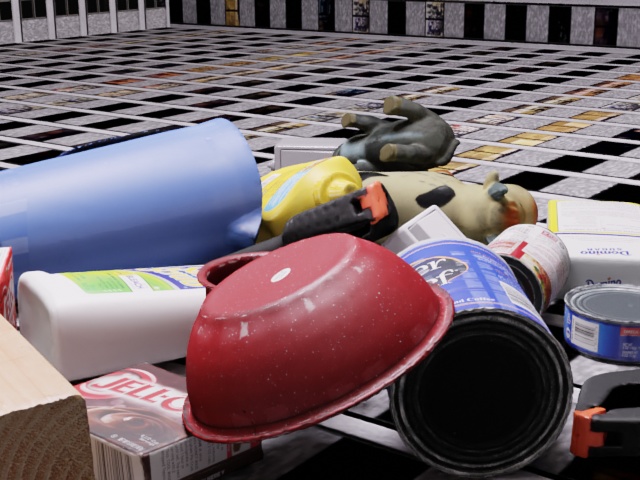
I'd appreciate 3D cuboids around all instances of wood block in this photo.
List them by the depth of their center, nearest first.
[{"bbox_3d":[-0.200,0.097,0.575,0.090,0.090,0.206,-11,19,-30],"label":"wood block"}]

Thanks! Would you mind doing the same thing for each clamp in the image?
[{"bbox_3d":[0.224,0.099,0.647,0.171,0.039,0.120,-19,19,-40],"label":"clamp"},{"bbox_3d":[-0.006,0.001,0.864,0.164,0.036,0.210,-11,-11,-18],"label":"clamp"}]

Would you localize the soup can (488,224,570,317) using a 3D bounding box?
[{"bbox_3d":[0.153,0.030,0.833,0.069,0.068,0.102,7,17,23],"label":"soup can"}]

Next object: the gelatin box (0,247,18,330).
[{"bbox_3d":[-0.235,0.052,0.763,0.030,0.073,0.089,-3,16,-10],"label":"gelatin box"}]

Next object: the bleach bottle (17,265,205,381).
[{"bbox_3d":[-0.087,0.049,0.794,0.250,0.068,0.103,-7,15,-29],"label":"bleach bottle"}]

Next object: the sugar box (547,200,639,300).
[{"bbox_3d":[0.249,0.008,0.950,0.093,0.048,0.176,3,20,12],"label":"sugar box"}]

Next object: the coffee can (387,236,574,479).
[{"bbox_3d":[0.086,0.066,0.649,0.103,0.103,0.140,-1,16,-2],"label":"coffee can"}]

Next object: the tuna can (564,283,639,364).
[{"bbox_3d":[0.223,0.061,0.785,0.086,0.034,0.086,-1,16,0],"label":"tuna can"}]

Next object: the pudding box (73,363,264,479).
[{"bbox_3d":[-0.102,0.110,0.617,0.114,0.039,0.089,14,21,41],"label":"pudding box"}]

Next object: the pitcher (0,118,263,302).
[{"bbox_3d":[-0.184,-0.028,0.938,0.242,0.145,0.149,-13,-2,-27],"label":"pitcher"}]

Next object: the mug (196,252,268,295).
[{"bbox_3d":[-0.023,0.060,0.710,0.117,0.081,0.093,5,17,20],"label":"mug"}]

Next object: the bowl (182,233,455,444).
[{"bbox_3d":[-0.012,0.042,0.577,0.162,0.055,0.162,-23,16,7],"label":"bowl"}]

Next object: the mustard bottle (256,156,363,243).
[{"bbox_3d":[-0.013,-0.036,0.975,0.096,0.058,0.192,-40,13,-20],"label":"mustard bottle"}]
